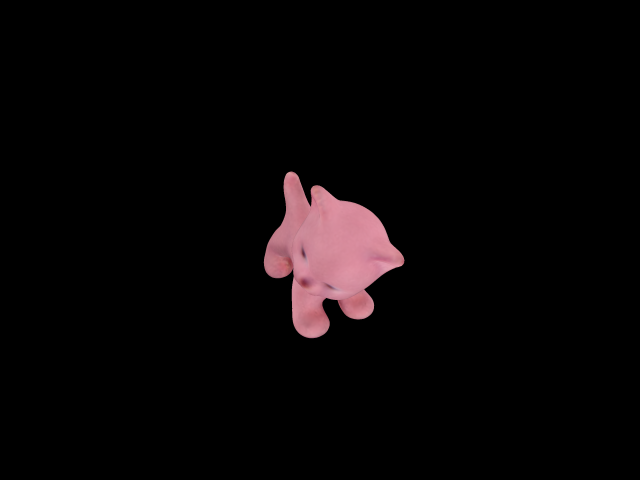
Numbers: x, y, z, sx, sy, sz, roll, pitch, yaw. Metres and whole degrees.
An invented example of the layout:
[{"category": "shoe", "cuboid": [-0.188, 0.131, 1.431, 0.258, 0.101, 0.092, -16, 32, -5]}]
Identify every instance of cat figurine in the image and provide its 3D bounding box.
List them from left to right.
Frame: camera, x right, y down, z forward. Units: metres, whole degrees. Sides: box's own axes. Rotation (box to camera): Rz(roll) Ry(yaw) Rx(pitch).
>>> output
[{"category": "cat figurine", "cuboid": [0.004, 0.001, 0.400, 0.067, 0.118, 0.127, -18, 44, -19]}]
